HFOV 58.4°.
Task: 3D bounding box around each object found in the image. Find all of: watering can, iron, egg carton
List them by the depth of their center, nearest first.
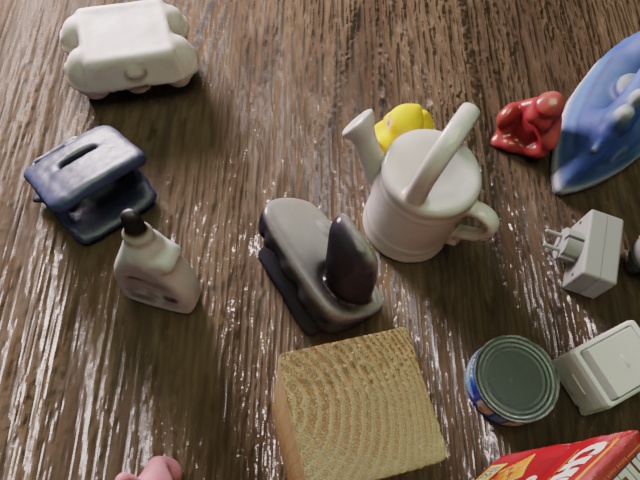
[{"bbox_3d":[0.099,-0.062,0.566,0.173,0.194,0.101,15,64,1],"label":"watering can"},{"bbox_3d":[-0.223,-0.221,0.671,0.150,0.069,0.107,-14,67,-13],"label":"egg carton"},{"bbox_3d":[0.372,-0.170,0.679,0.118,0.141,0.259,37,66,11],"label":"iron"}]

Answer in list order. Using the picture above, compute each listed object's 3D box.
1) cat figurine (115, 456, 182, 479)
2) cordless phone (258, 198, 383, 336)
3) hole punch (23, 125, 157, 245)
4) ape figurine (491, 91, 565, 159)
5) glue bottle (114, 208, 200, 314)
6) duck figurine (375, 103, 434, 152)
[{"bbox_3d":[-0.113,0.227,0.446,0.127,0.118,0.067,42,67,13],"label":"cat figurine"},{"bbox_3d":[0.005,0.002,0.529,0.094,0.185,0.147,-32,72,-19],"label":"cordless phone"},{"bbox_3d":[-0.239,-0.067,0.584,0.109,0.091,0.101,-38,74,-21],"label":"hole punch"},{"bbox_3d":[0.256,-0.142,0.679,0.076,0.092,0.077,-25,70,-17],"label":"ape figurine"},{"bbox_3d":[-0.151,0.017,0.510,0.078,0.173,0.037,17,64,2],"label":"glue bottle"},{"bbox_3d":[0.095,-0.122,0.654,0.077,0.086,0.105,41,67,13],"label":"duck figurine"}]
